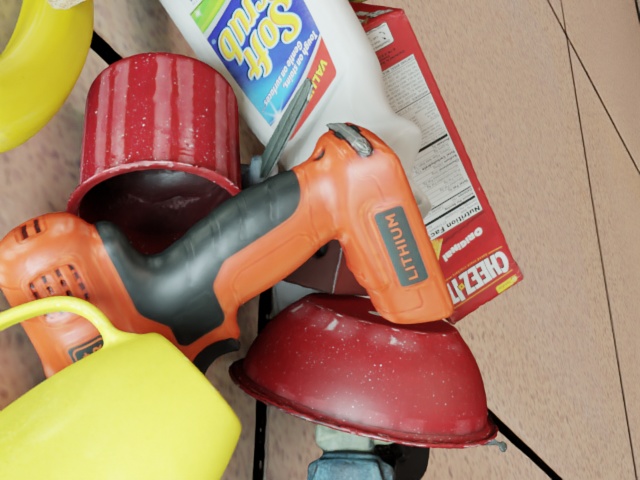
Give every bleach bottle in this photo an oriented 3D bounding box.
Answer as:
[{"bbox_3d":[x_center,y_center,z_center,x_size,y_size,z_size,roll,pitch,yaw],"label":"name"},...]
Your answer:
[{"bbox_3d":[-0.012,-0.111,0.622,0.251,0.103,0.068,55,15,21],"label":"bleach bottle"}]

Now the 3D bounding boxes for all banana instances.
[{"bbox_3d":[-0.146,-0.090,0.512,0.069,0.037,0.197,61,27,-24],"label":"banana"}]

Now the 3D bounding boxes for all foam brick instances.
[{"bbox_3d":[-0.004,0.001,0.656,0.051,0.078,0.053,7,95,-55],"label":"foam brick"}]

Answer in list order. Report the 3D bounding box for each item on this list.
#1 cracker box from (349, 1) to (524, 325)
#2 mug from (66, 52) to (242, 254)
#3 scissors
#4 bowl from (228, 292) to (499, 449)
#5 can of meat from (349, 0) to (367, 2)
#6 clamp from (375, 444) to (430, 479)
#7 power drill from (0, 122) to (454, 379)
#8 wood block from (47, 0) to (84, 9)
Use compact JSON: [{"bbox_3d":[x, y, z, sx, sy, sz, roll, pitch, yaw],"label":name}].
[{"bbox_3d":[0.049,-0.064,0.771,0.213,0.072,0.164,62,-8,-20],"label":"cracker box"},{"bbox_3d":[-0.081,-0.036,0.564,0.117,0.093,0.081,77,7,-56],"label":"mug"},{"bbox_3d":[-0.036,-0.015,0.576,0.202,0.016,0.096,153,-55,-73],"label":"scissors"},{"bbox_3d":[0.030,0.068,0.624,0.161,0.162,0.055,0,104,-64],"label":"bowl"},{"bbox_3d":[0.010,-0.266,0.923,0.102,0.058,0.084,46,34,-46],"label":"can of meat"},{"bbox_3d":[0.045,0.154,0.756,0.209,0.036,0.164,-20,100,-66],"label":"clamp"},{"bbox_3d":[-0.034,0.042,0.504,0.057,0.187,0.184,45,-21,60],"label":"power drill"},{"bbox_3d":[-0.094,-0.218,0.551,0.090,0.091,0.206,57,29,-32],"label":"wood block"}]
